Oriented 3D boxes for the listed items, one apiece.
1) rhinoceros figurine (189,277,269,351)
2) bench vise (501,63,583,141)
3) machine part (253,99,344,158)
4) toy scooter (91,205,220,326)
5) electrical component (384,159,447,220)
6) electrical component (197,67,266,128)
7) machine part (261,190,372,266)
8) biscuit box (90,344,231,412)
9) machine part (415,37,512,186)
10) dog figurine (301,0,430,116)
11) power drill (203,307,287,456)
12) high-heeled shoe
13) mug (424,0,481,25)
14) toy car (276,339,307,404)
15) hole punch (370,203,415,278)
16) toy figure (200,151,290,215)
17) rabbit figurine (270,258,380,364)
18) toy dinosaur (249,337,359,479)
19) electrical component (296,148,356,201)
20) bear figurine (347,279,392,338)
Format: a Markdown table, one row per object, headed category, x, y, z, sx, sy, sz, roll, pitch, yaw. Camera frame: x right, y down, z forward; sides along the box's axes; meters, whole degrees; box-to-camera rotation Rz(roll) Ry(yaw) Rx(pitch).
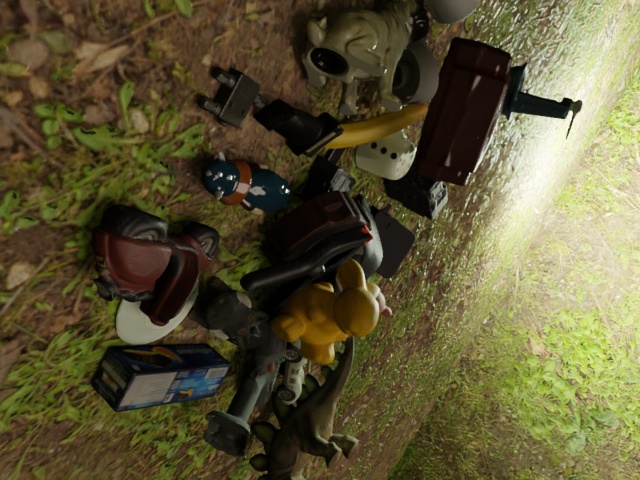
| category | x | y | z | sx | sy | sz | roll | pitch | yaw |
| --- | --- | --- | --- | --- | --- | --- | --- | --- | --- |
| rhinoceros figurine | -0.125 | 0.115 | 0.770 | 0.073 | 0.112 | 0.190 | -51 | 161 | -12 |
| bench vise | 0.403 | -0.283 | 1.092 | 0.224 | 0.241 | 0.128 | -50 | 152 | -48 |
| machine part | -0.026 | -0.148 | 0.715 | 0.084 | 0.039 | 0.138 | -28 | 161 | 27 |
| toy scooter | -0.194 | 0.037 | 0.620 | 0.183 | 0.075 | 0.135 | 16 | 96 | -64 |
| electrical component | 0.185 | -0.101 | 1.042 | 0.058 | 0.115 | 0.134 | -48 | 148 | -14 |
| electrical component | -0.100 | -0.162 | 0.629 | 0.063 | 0.021 | 0.094 | -61 | 152 | 7 |
| machine part | -0.002 | -0.003 | 0.844 | 0.179 | 0.056 | 0.179 | -25 | 155 | -13 |
| biscuit box | -0.214 | 0.188 | 0.757 | 0.059 | 0.063 | 0.202 | -61 | 152 | 6 |
| machine part | 0.215 | -0.197 | 0.820 | 0.201 | 0.087 | 0.201 | -69 | 175 | -65 |
| dog figurine | 0.064 | -0.285 | 0.711 | 0.172 | 0.121 | 0.190 | 44 | 61 | -56 |
| power drill | -0.117 | 0.233 | 0.895 | 0.207 | 0.086 | 0.231 | -72 | 179 | -51 |
| high-heeled shoe | 0.034 | 0.046 | 0.983 | 0.086 | 0.145 | 0.249 | 34 | 49 | -56 |
| mug | 0.193 | -0.397 | 0.798 | 0.109 | 0.081 | 0.107 | -56 | 143 | 6 |
| toy car | -0.050 | 0.234 | 1.035 | 0.073 | 0.056 | 0.201 | -87 | -175 | -54 |
| hole punch | 0.108 | 0.000 | 1.070 | 0.115 | 0.092 | 0.142 | 35 | 90 | -30 |
| toy figure | -0.099 | -0.069 | 0.687 | 0.058 | 0.064 | 0.154 | -29 | 159 | 28 |
| rabbit figurine | 0.034 | 0.115 | 0.846 | 0.121 | 0.173 | 0.162 | 51 | 58 | -16 |
| toy dinosaur | -0.029 | 0.393 | 1.108 | 0.471 | 0.199 | 0.105 | -54 | 151 | -6 |
| electrical component | 0.021 | -0.101 | 0.855 | 0.119 | 0.048 | 0.074 | -56 | 153 | 1 |
| bear figurine | 0.065 | 0.133 | 1.091 | 0.132 | 0.120 | 0.195 | -49 | 156 | -8 |
